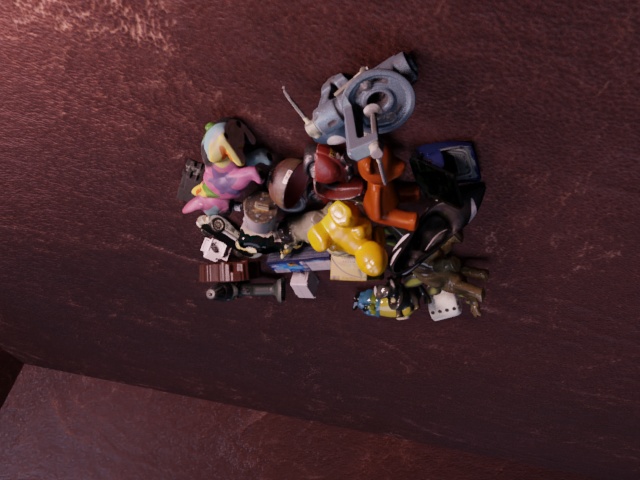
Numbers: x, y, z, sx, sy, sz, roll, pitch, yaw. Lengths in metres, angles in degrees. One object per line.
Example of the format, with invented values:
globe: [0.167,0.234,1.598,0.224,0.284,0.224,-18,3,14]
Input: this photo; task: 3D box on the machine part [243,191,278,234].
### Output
machine part: [-0.139,-0.061,1.256,0.079,0.079,0.243,16,172,-3]

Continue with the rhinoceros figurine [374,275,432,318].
rhinoceros figurine: [0.220,0.142,1.425,0.073,0.112,0.190,-29,161,36]

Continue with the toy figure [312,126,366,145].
toy figure: [0.059,-0.214,1.015,0.155,0.064,0.057,-3,108,29]

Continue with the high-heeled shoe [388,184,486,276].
high-heeled shoe: [0.238,-0.021,1.113,0.086,0.145,0.248,45,117,5]

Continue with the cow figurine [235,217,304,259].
cow figurine: [-0.129,0.003,1.390,0.167,0.098,0.068,16,142,-3]

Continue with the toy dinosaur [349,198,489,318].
toy dinosaur: [0.258,0.045,1.301,0.199,0.105,0.470,-14,128,43]

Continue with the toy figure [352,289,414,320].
toy figure: [0.187,0.184,1.565,0.180,0.082,0.089,8,150,14]

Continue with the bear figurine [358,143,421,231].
bear figurine: [0.142,-0.120,1.078,0.132,0.120,0.195,5,142,7]

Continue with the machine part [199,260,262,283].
machine part: [-0.257,0.088,1.540,0.179,0.056,0.179,-4,179,0]

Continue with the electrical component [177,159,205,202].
electrical component: [-0.279,-0.121,1.292,0.115,0.058,0.134,21,147,-7]

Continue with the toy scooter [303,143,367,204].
toy scooter: [0.036,-0.133,1.135,0.135,0.075,0.183,7,150,7]

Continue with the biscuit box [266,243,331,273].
biscuit box: [-0.046,0.046,1.456,0.203,0.063,0.059,-5,144,28]

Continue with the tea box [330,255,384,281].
tea box: [0.098,0.068,1.359,0.098,0.068,0.169,1,178,19]

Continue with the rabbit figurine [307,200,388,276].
rabbit figurine: [0.080,0.010,1.156,0.122,0.173,0.162,-49,160,16]

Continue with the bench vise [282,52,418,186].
bench vise: [0.063,-0.203,0.878,0.224,0.241,0.128,-19,134,18]

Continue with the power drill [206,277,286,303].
power drill: [-0.209,0.152,1.597,0.207,0.086,0.232,-6,179,6]

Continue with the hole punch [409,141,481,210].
hole punch: [0.247,-0.137,1.053,0.116,0.092,0.142,29,165,39]

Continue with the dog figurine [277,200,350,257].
dog figurine: [-0.002,-0.008,1.304,0.172,0.121,0.190,54,143,-7]

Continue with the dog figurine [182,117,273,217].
dog figurine: [-0.223,-0.140,1.144,0.219,0.108,0.191,-26,127,27]

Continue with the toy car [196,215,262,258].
toy car: [-0.242,-0.010,1.453,0.201,0.056,0.073,35,148,-28]
